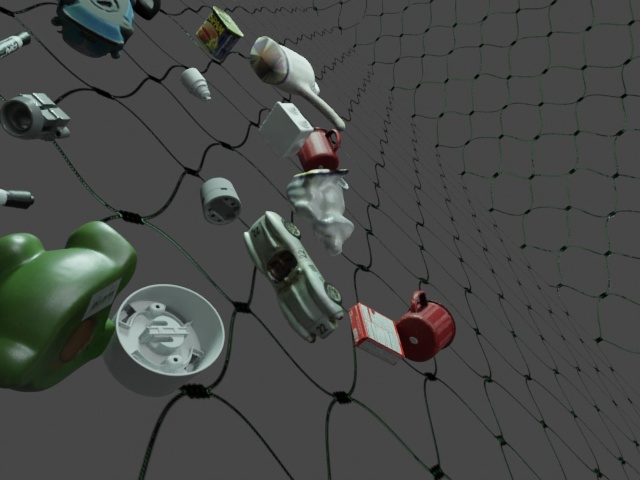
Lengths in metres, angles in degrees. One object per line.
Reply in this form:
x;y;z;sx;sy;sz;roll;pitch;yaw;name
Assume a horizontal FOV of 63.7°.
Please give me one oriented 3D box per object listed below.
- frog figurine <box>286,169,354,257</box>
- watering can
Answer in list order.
0.003;-0.048;0.958;0.122;0.159;0.138;-6;1;17;frog figurine
-0.068;-0.450;1.453;0.102;0.352;0.224;-46;-24;24;watering can
